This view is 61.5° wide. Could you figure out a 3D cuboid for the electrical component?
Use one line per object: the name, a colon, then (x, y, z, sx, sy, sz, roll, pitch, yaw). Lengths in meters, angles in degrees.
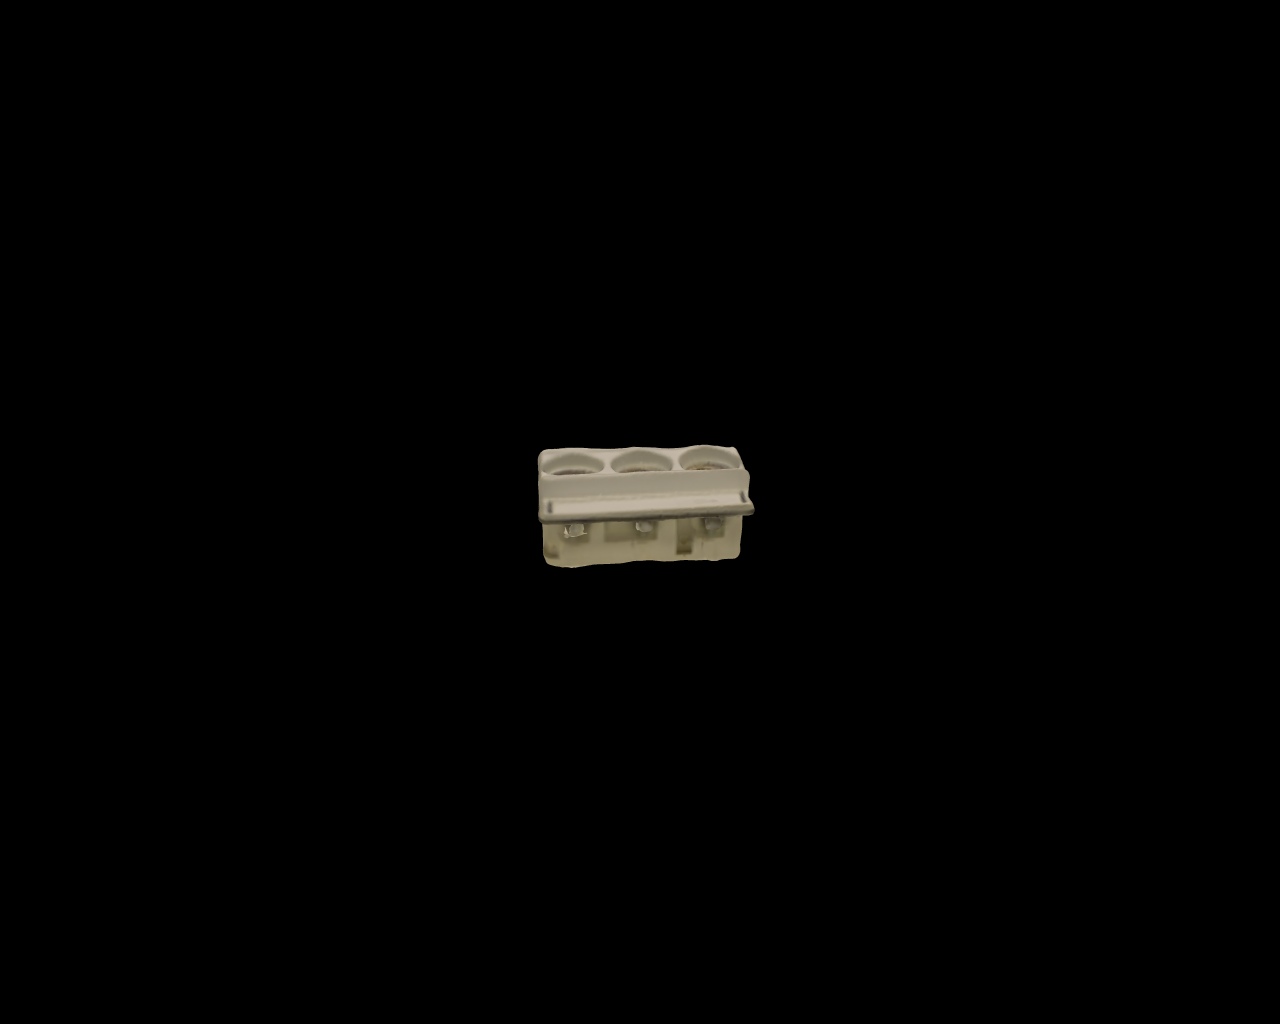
electrical component: (0.001, -0.003, 0.650, 0.121, 0.063, 0.079, -2, 24, -5)
